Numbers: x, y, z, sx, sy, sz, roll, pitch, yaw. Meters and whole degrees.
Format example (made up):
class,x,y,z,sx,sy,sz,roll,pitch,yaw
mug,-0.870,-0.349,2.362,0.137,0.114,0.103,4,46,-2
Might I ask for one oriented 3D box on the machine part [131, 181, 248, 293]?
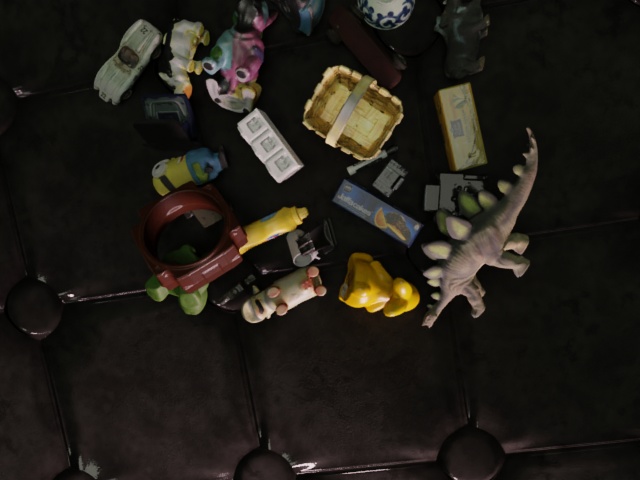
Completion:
class,x,y,z,sx,sy,sz,roll,pitch,yaw
machine part,-0.270,-0.009,1.113,0.201,0.087,0.202,-32,63,-9

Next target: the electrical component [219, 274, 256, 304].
class,x,y,z,sx,sy,sz,roll,pitch,yaw
electrical component,-0.189,0.112,1.234,0.094,0.063,0.021,-36,93,8

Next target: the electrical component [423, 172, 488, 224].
class,x,y,z,sx,sy,sz,roll,pitch,yaw
electrical component,0.291,-0.089,1.162,0.134,0.058,0.114,1,96,5

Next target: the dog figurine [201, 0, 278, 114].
class,x,y,z,sx,sy,sz,roll,pitch,yaw
dog figurine,-0.160,-0.408,1.153,0.109,0.191,0.219,15,64,7

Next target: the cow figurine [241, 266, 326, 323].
class,x,y,z,sx,sy,sz,roll,pitch,yaw
cow figurine,-0.089,0.122,1.208,0.195,0.127,0.085,-28,95,-5

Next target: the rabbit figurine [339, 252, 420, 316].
class,x,y,z,sx,sy,sz,roll,pitch,yaw
rabbit figurine,0.144,0.105,1.169,0.173,0.162,0.122,19,87,-15

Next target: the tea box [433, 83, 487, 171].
class,x,y,z,sx,sy,sz,roll,pitch,yaw
tea box,0.292,-0.232,1.124,0.068,0.098,0.169,-14,94,7

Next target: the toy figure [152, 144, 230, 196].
class,x,y,z,sx,sy,sz,roll,pitch,yaw
toy figure,-0.290,-0.153,1.204,0.180,0.082,0.089,-16,95,5

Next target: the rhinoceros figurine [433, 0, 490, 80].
class,x,y,z,sx,sy,sz,roll,pitch,yaw
rhinoceros figurine,0.294,-0.431,1.116,0.112,0.073,0.190,-1,99,17

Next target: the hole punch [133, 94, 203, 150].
class,x,y,z,sx,sy,sz,roll,pitch,yaw
hole punch,-0.336,-0.259,1.188,0.142,0.115,0.092,-1,66,6

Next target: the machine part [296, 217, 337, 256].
class,x,y,z,sx,sy,sz,roll,pitch,yaw
machine part,-0.002,-0.004,1.166,0.039,0.139,0.084,-3,99,29

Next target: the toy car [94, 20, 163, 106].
class,x,y,z,sx,sy,sz,roll,pitch,yaw
toy car,-0.429,-0.394,1.200,0.073,0.056,0.201,40,99,0

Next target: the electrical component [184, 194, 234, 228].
class,x,y,z,sx,sy,sz,roll,pitch,yaw
electrical component,-0.260,-0.077,1.231,0.102,0.045,0.078,-32,121,12

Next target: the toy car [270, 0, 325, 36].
class,x,y,z,sx,sy,sz,roll,pitch,yaw
toy car,-0.041,-0.520,1.128,0.103,0.109,0.162,-37,80,-13

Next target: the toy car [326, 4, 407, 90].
class,x,y,z,sx,sy,sz,roll,pitch,yaw
toy car,0.098,-0.407,1.144,0.202,0.053,0.089,49,119,0

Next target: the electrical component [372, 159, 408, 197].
class,x,y,z,sx,sy,sz,roll,pitch,yaw
electrical component,0.148,-0.131,1.141,0.048,0.119,0.075,37,102,0

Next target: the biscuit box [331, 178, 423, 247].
class,x,y,z,sx,sy,sz,roll,pitch,yaw
biscuit box,0.125,-0.062,1.181,0.203,0.059,0.062,31,99,2

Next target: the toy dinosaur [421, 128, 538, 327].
class,x,y,z,sx,sy,sz,roll,pitch,yaw
toy dinosaur,0.329,0.001,1.101,0.198,0.105,0.471,28,115,-7

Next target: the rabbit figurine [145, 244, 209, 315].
class,x,y,z,sx,sy,sz,roll,pitch,yaw
rabbit figurine,-0.305,0.096,1.213,0.121,0.170,0.159,2,56,4

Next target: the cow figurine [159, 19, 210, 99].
class,x,y,z,sx,sy,sz,roll,pitch,yaw
cow figurine,-0.310,-0.397,1.181,0.098,0.068,0.167,18,95,9
